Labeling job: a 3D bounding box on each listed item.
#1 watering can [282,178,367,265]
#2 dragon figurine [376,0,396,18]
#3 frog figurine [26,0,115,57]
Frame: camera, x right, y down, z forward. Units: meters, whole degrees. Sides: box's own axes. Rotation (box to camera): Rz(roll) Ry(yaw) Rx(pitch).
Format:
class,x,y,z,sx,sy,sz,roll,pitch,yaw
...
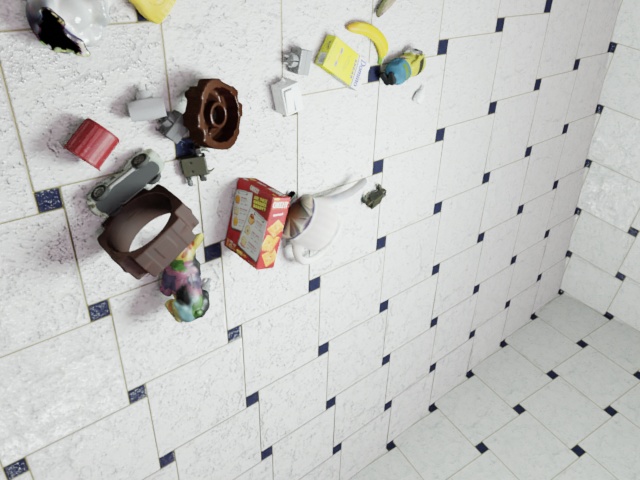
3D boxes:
class,x,y,z,sx,sy,sz,roll,pitch,yaw
watering can,0.005,-0.082,1.635,0.222,0.105,0.347,29,92,-47
dragon figurine,0.327,-0.803,1.446,0.121,0.245,0.408,14,101,-51
frog figurine,-0.479,-0.442,0.996,0.135,0.122,0.163,40,48,-39
